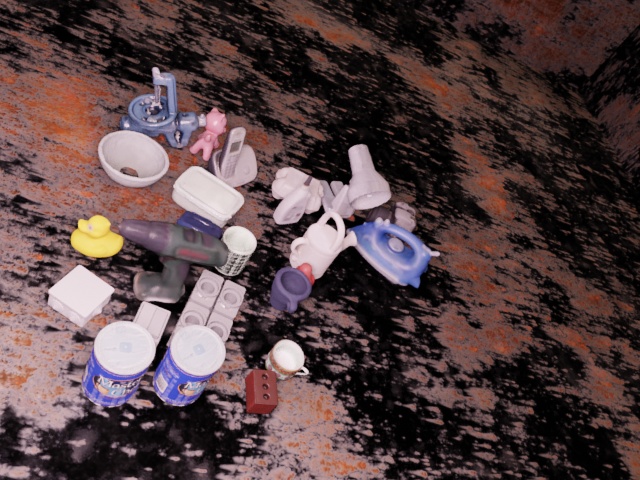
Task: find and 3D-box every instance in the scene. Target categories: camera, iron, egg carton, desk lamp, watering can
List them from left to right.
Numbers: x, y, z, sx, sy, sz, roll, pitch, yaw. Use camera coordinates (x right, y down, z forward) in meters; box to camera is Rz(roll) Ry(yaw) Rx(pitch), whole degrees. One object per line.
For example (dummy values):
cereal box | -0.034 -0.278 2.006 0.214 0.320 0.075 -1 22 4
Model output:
egg carton | -0.062 -0.141 1.623 0.150 0.069 0.107 25 43 -13
watering can | 0.012 0.003 1.449 0.173 0.194 0.101 -25 69 -45
desk lamp | 0.094 -0.153 1.631 0.118 0.213 0.203 -1 53 -34
camera | 0.215 -0.065 1.717 0.137 0.100 0.143 27 42 -10
iron | 0.206 0.012 1.611 0.258 0.141 0.119 36 42 0

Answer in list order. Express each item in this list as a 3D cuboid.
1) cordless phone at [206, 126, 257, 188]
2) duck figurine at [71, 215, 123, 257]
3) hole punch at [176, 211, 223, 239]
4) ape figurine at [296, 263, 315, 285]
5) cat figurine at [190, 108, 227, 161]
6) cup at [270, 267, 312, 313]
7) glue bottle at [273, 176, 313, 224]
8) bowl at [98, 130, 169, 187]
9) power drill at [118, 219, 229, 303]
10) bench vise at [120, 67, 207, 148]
cordless phone | -0.213 -0.229 1.515 0.094 0.185 0.148 47 43 12
duck figurine | -0.471 -0.015 1.223 0.105 0.086 0.077 14 46 -23
hole punch | -0.287 -0.023 1.350 0.109 0.091 0.101 29 42 -8
ape figurine | -0.045 0.091 1.408 0.078 0.092 0.076 25 43 -12
cat figurine | -0.297 -0.301 1.575 0.067 0.117 0.128 26 43 -11
cup | -0.078 0.135 1.344 0.092 0.095 0.117 15 46 -22
glue bottle | -0.059 -0.109 1.519 0.078 0.173 0.037 -7 57 -38
bowl | -0.458 -0.184 1.393 0.168 0.074 0.167 19 45 -19
power drill | -0.316 0.043 1.183 0.230 0.208 0.075 7 49 -29
bench vise | -0.393 -0.350 1.478 0.208 0.219 0.121 -14 61 -41
